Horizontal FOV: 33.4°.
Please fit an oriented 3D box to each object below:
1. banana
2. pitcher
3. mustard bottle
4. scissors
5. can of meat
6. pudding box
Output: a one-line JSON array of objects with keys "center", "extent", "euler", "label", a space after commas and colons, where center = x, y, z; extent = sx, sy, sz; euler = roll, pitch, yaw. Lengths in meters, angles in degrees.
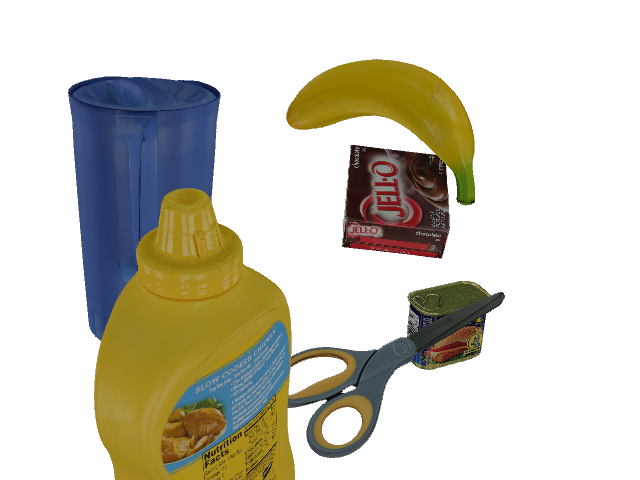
[{"center": [0.039, -0.085, 0.698], "extent": [0.037, 0.070, 0.198], "euler": [17, 9, -38], "label": "banana"}, {"center": [-0.162, -0.022, 0.976], "extent": [0.145, 0.243, 0.148], "euler": [21, 27, 39], "label": "pitcher"}, {"center": [-0.051, 0.066, 0.447], "extent": [0.058, 0.192, 0.096], "euler": [23, 38, 31], "label": "mustard bottle"}, {"center": [0.061, 0.103, 0.808], "extent": [0.201, 0.096, 0.016], "euler": [-13, -30, -8], "label": "scissors"}, {"center": [0.156, 0.105, 1.321], "extent": [0.101, 0.084, 0.057], "euler": [-10, 30, -25], "label": "can of meat"}, {"center": [0.067, -0.036, 0.955], "extent": [0.090, 0.039, 0.113], "euler": [7, 38, -2], "label": "pudding box"}]
